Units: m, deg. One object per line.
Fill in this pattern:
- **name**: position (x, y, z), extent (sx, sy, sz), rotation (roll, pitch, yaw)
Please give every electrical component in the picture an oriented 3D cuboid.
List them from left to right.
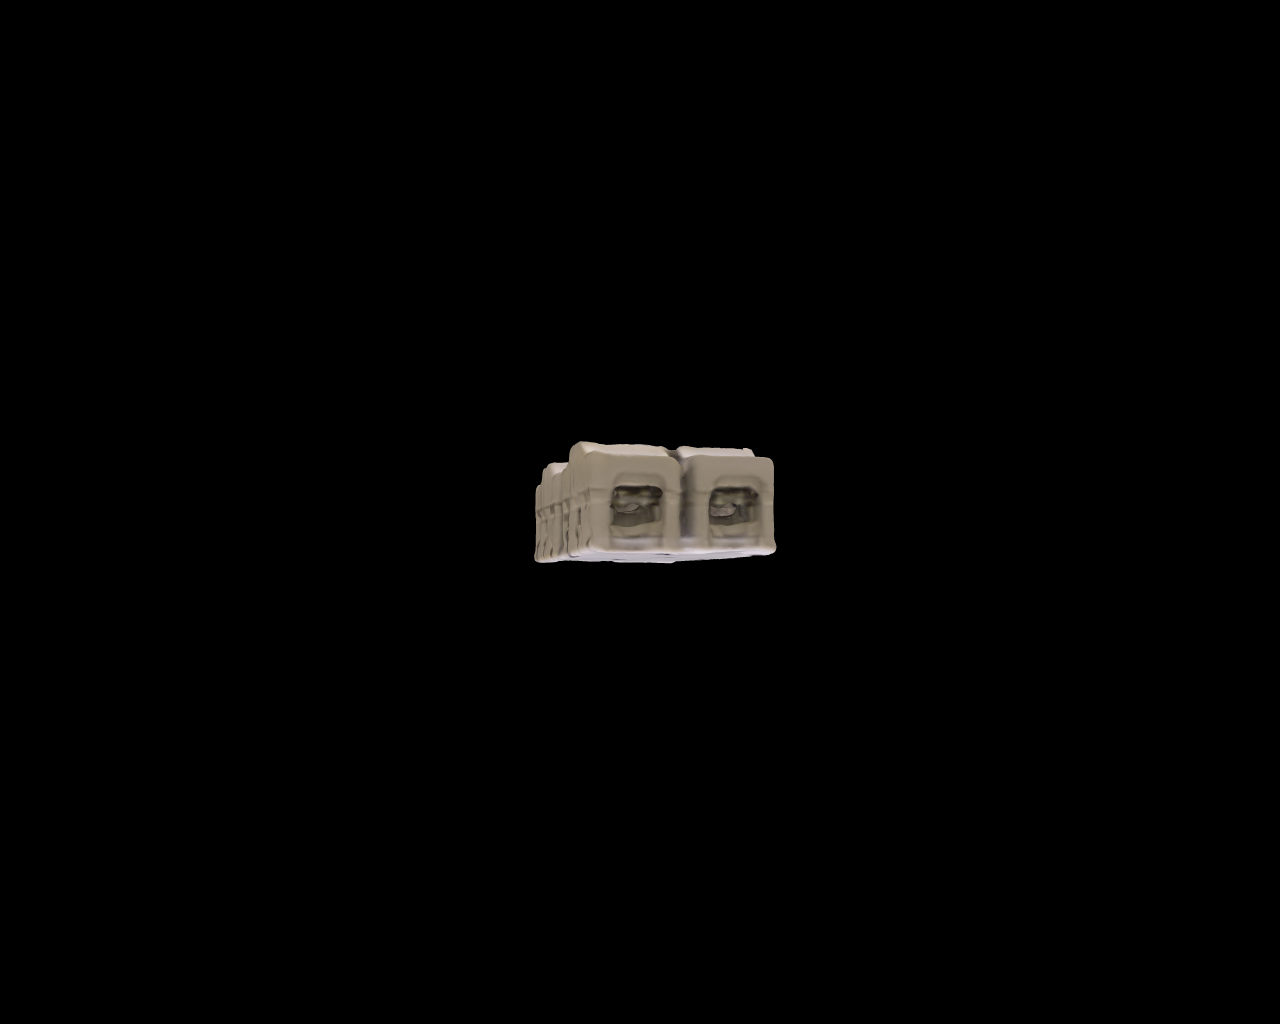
- **electrical component**: position (0.001, -0.003, 0.650), extent (0.105, 0.060, 0.186), rotation (1, -5, -15)
